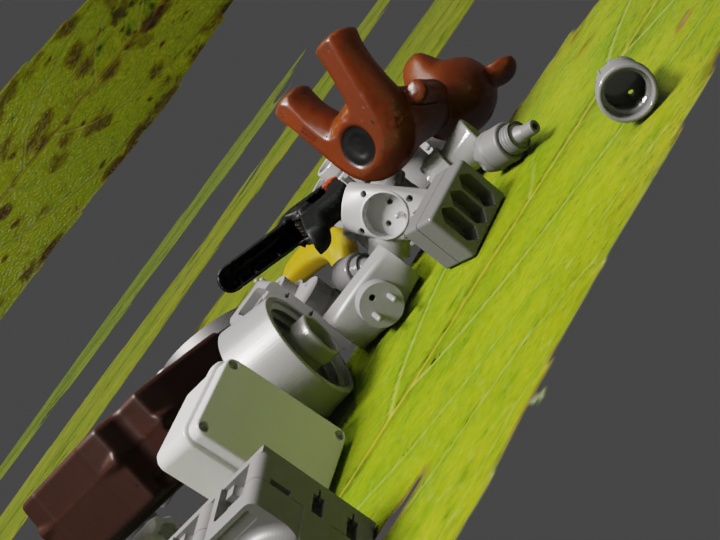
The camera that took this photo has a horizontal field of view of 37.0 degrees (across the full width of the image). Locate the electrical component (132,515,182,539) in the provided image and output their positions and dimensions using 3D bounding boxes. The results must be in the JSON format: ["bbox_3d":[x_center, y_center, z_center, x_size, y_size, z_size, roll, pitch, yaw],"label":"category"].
[{"bbox_3d":[-0.181,0.246,0.937,0.062,0.043,0.043,-47,16,24],"label":"electrical component"}]

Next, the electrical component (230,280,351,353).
[{"bbox_3d":[-0.062,0.053,0.934,0.050,0.089,0.056,-55,15,-10],"label":"electrical component"}]

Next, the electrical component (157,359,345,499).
[{"bbox_3d":[-0.075,0.126,0.762,0.057,0.113,0.078,-43,17,41],"label":"electrical component"}]

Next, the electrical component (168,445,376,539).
[{"bbox_3d":[-0.073,0.192,0.646,0.150,0.089,0.061,-46,16,22],"label":"electrical component"}]

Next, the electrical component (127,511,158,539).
[{"bbox_3d":[-0.258,0.272,1.070,0.108,0.060,0.108,-48,15,18],"label":"electrical component"}]

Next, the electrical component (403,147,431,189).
[{"bbox_3d":[0.050,-0.104,1.048,0.040,0.046,0.040,-47,16,18],"label":"electrical component"}]

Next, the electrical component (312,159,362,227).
[{"bbox_3d":[-0.012,-0.104,1.206,0.108,0.060,0.108,-47,15,17],"label":"electrical component"}]

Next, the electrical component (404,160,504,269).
[{"bbox_3d":[0.064,-0.038,0.852,0.077,0.047,0.065,-29,28,57],"label":"electrical component"}]

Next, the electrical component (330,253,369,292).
[{"bbox_3d":[0.000,0.000,0.982,0.061,0.035,0.035,-26,29,52],"label":"electrical component"}]

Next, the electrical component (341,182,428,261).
[{"bbox_3d":[0.026,-0.033,0.923,0.044,0.077,0.079,-38,-47,-69],"label":"electrical component"}]

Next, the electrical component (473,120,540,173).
[{"bbox_3d":[0.120,-0.103,0.862,0.061,0.035,0.035,-29,28,52],"label":"electrical component"}]

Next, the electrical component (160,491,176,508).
[{"bbox_3d":[-0.212,0.197,1.131,0.099,0.048,0.100,-58,17,-21],"label":"electrical component"}]

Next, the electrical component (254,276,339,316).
[{"bbox_3d":[-0.071,0.031,1.046,0.052,0.074,0.138,-57,15,-16],"label":"electrical component"}]

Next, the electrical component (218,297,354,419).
[{"bbox_3d":[-0.051,0.069,0.843,0.060,0.108,0.108,-43,16,12],"label":"electrical component"}]

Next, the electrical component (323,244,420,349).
[{"bbox_3d":[0.013,0.025,0.864,0.077,0.044,0.079,-52,15,-1],"label":"electrical component"}]

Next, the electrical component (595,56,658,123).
[{"bbox_3d":[0.179,-0.124,0.729,0.040,0.040,0.046,-47,10,20],"label":"electrical component"}]

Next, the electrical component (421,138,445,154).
[{"bbox_3d":[0.076,-0.157,1.099,0.077,0.044,0.079,-55,15,-9],"label":"electrical component"}]

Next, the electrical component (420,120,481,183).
[{"bbox_3d":[0.085,-0.095,0.927,0.055,0.045,0.045,-48,15,16],"label":"electrical component"}]

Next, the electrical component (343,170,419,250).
[{"bbox_3d":[0.025,-0.051,0.991,0.080,0.051,0.080,-47,15,17],"label":"electrical component"}]
